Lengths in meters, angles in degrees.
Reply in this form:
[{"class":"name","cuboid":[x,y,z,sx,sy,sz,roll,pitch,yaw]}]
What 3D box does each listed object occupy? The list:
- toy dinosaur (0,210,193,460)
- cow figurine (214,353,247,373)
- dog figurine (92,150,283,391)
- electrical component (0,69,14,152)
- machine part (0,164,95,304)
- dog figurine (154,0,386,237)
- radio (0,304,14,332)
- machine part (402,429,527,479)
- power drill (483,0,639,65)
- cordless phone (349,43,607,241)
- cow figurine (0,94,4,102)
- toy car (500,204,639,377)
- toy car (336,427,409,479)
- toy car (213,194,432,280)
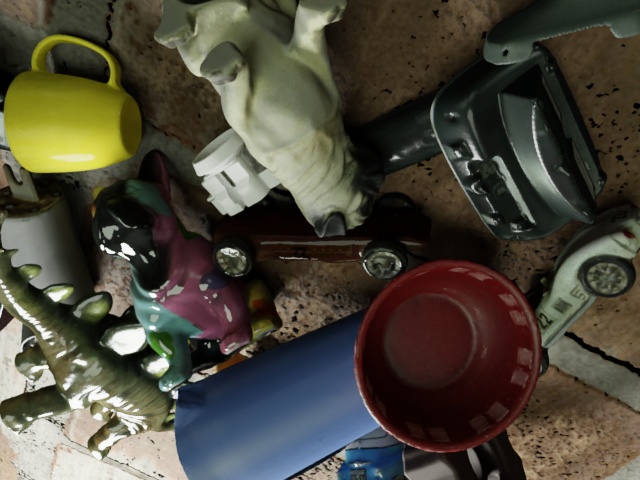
[{"class":"toy dinosaur","cuboid":[-0.247,0.137,0.611,0.199,0.105,0.470,-26,143,0]},{"class":"cow figurine","cuboid":[-0.055,0.196,0.672,0.167,0.068,0.098,23,135,0]},{"class":"dog figurine","cuboid":[-0.141,0.024,0.549,0.108,0.191,0.219,-29,84,13]},{"class":"electrical component","cuboid":[-0.326,-0.128,0.522,0.119,0.048,0.074,19,128,2]},{"class":"machine part","cuboid":[-0.310,0.022,0.610,0.079,0.079,0.242,9,128,10]},{"class":"dog figurine","cuboid":[-0.032,-0.106,0.426,0.121,0.172,0.190,-24,142,0]},{"class":"radio","cuboid":[-0.467,0.012,0.653,0.229,0.073,0.131,35,126,-12]},{"class":"machine part","cuboid":[0.160,0.241,0.575,0.056,0.179,0.179,-34,111,31]},{"class":"power drill","cuboid":[0.123,-0.217,0.313,0.232,0.086,0.207,-6,116,17]},{"class":"cordless phone","cuboid":[0.115,-0.058,0.437,0.184,0.089,0.146,-16,121,39]},{"class":"cow figurine","cuboid":[-0.344,-0.162,0.445,0.127,0.085,0.194,-10,89,17]},{"class":"toy car","cuboid":[0.213,0.051,0.475,0.056,0.073,0.201,35,130,14]},{"class":"toy car","cuboid":[0.079,0.244,0.637,0.109,0.161,0.103,-23,71,35]},{"class":"toy car","cuboid":[-0.001,-0.001,0.494,0.202,0.089,0.053,1,124,14]}]
